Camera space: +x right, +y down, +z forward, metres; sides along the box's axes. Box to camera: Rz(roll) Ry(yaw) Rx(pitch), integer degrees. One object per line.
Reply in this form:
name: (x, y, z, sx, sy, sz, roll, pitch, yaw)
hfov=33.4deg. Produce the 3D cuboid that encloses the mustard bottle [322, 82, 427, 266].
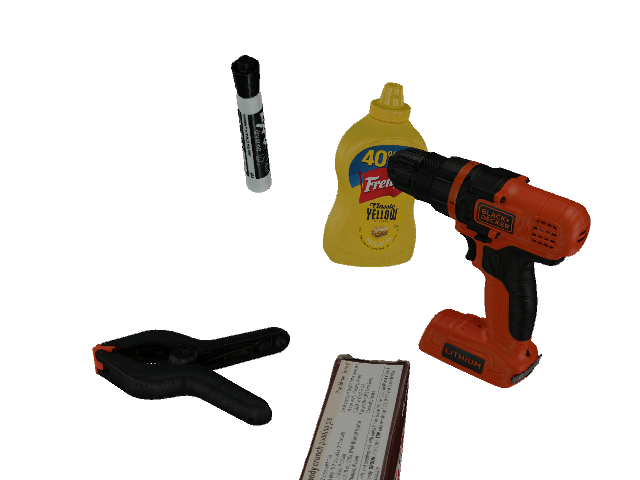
mustard bottle: (0.061, -0.068, 1.099, 0.096, 0.192, 0.058, 1, 25, -15)

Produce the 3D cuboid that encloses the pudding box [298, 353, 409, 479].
pudding box: (0.014, 0.115, 0.463, 0.039, 0.090, 0.113, 7, 24, 6)

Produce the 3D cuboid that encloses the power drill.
power drill: (0.131, 0.022, 0.919, 0.185, 0.188, 0.057, 25, 39, 32)

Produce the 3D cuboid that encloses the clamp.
clamp: (-0.109, 0.105, 0.931, 0.171, 0.039, 0.120, 11, 26, 11)

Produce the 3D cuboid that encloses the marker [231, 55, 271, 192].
marker: (-0.048, -0.081, 0.748, 0.020, 0.020, 0.121, 0, -40, 3)
